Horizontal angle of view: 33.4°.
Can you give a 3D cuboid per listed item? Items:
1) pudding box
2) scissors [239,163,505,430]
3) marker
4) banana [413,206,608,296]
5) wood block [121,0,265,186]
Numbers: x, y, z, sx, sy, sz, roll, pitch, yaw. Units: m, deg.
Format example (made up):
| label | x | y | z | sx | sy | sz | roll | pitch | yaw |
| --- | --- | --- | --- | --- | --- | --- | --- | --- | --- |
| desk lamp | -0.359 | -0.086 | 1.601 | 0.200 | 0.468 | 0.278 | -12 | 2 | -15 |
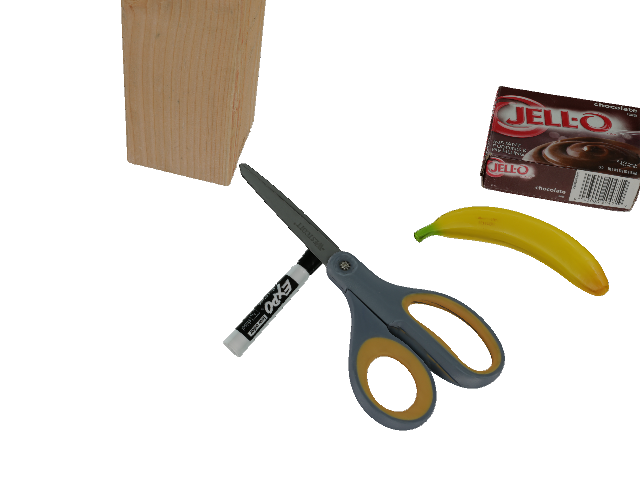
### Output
| label | x | y | z | sx | sy | sz | roll | pitch | yaw |
| --- | --- | --- | --- | --- | --- | --- | --- | --- | --- |
| pudding box | 0.181 | -0.070 | 0.800 | 0.113 | 0.039 | 0.090 | 12 | 44 | 6 |
| scissors | 0.009 | 0.035 | 0.617 | 0.202 | 0.096 | 0.016 | 31 | -28 | 14 |
| marker | -0.036 | 0.048 | 0.907 | 0.020 | 0.121 | 0.020 | 39 | -15 | 13 |
| banana | 0.194 | 0.004 | 1.048 | 0.198 | 0.069 | 0.037 | 16 | -30 | 27 |
| wood block | -0.097 | -0.149 | 0.828 | 0.091 | 0.090 | 0.206 | 14 | -38 | 3 |
